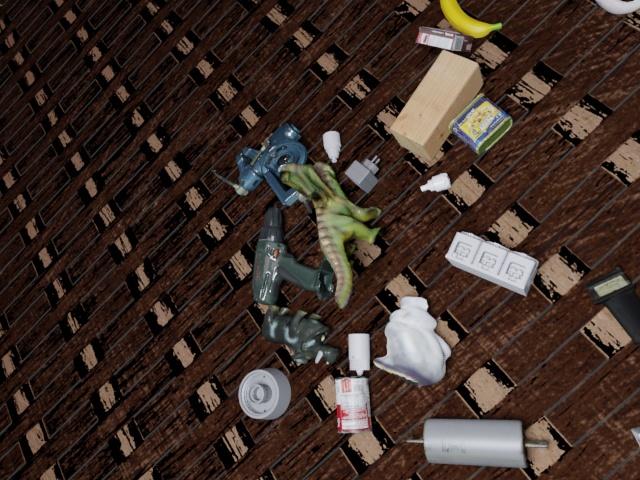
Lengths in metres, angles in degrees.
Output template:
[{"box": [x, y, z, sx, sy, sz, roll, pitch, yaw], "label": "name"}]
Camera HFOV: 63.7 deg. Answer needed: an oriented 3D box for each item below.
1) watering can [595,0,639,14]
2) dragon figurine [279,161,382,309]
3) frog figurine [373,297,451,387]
[{"box": [0.605, -0.622, 1.035, 0.224, 0.103, 0.350, 23, 81, -5], "label": "watering can"}, {"box": [0.003, -0.053, 1.044, 0.241, 0.418, 0.120, 42, 115, -10], "label": "dragon figurine"}, {"box": [0.188, 0.190, 0.984, 0.137, 0.121, 0.161, 25, 75, -4], "label": "frog figurine"}]
